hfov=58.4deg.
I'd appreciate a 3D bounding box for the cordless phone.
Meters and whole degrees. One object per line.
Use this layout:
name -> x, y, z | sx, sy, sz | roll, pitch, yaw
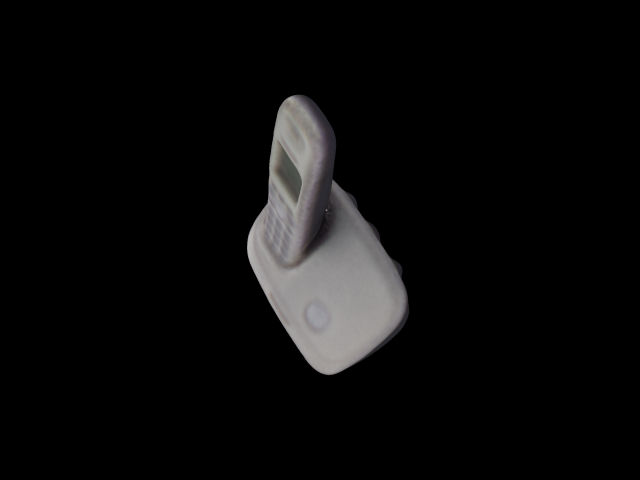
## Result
cordless phone -> 0.004, 0.001, 0.400 | 0.094, 0.185, 0.147 | -30, 67, -14
